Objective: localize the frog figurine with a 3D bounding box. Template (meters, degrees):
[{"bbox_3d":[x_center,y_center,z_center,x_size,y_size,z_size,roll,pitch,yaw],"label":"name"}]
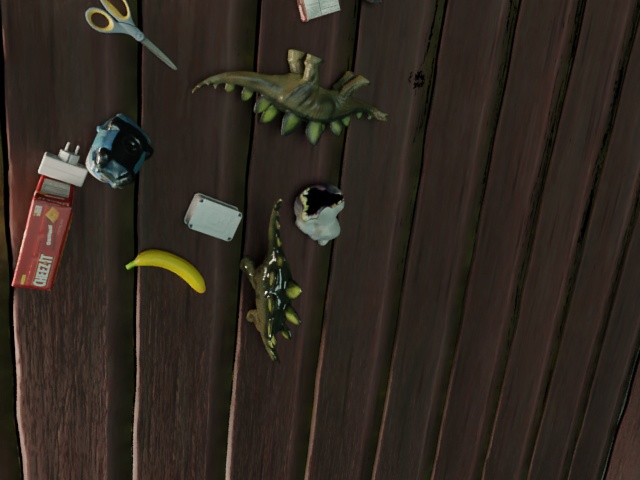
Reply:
[{"bbox_3d":[0.004,-0.066,1.312,0.139,0.124,0.156,-46,156,-14],"label":"frog figurine"}]
